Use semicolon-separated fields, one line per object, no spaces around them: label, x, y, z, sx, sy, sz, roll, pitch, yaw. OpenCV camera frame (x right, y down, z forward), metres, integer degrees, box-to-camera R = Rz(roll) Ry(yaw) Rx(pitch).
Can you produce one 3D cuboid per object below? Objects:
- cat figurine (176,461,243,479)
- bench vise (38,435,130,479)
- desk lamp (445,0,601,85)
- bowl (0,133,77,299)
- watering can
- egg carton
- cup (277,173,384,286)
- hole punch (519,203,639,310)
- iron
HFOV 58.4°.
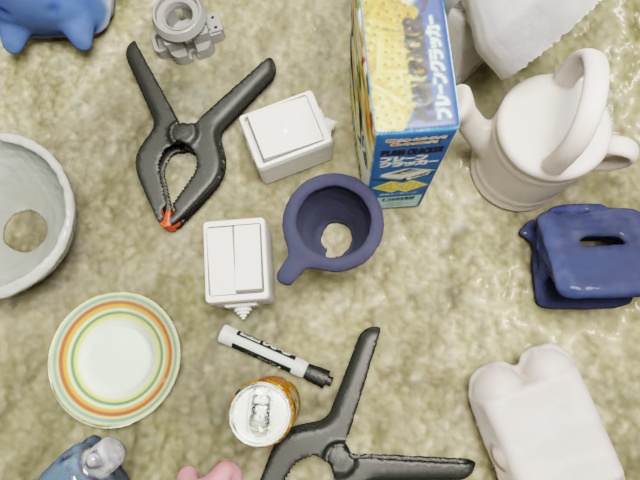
cat figurine;-0.100;0.265;0.490;0.067;0.118;0.128;-13;79;-1
bench vise;-0.262;0.231;0.450;0.121;0.220;0.207;31;81;8
desk lamp;0.141;-0.228;0.533;0.203;0.213;0.118;43;83;9
bowl;-0.315;-0.018;0.575;0.167;0.075;0.167;0;79;2
watering can;0.197;-0.096;0.515;0.173;0.194;0.101;-8;78;0
egg carton;0.203;0.177;0.524;0.107;0.069;0.150;-21;79;-2
cup;0.005;0.002;0.551;0.091;0.095;0.118;39;82;9
hole punch;0.258;0.013;0.544;0.108;0.091;0.101;-2;79;1
iron;-0.297;-0.336;0.604;0.118;0.141;0.258;-3;79;1
